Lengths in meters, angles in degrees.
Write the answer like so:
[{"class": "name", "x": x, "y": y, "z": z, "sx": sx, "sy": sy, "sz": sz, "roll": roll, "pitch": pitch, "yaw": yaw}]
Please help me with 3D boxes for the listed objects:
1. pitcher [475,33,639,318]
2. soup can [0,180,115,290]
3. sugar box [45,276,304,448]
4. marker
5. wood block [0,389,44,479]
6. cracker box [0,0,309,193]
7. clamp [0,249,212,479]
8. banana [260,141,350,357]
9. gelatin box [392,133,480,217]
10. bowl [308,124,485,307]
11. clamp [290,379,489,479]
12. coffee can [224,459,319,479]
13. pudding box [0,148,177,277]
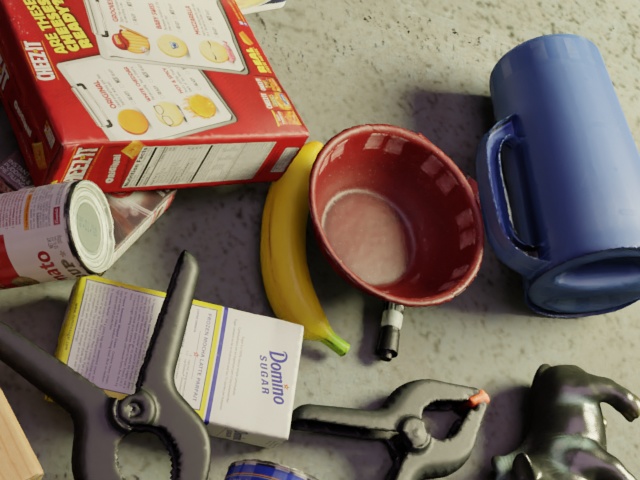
[{"class": "pitcher", "x": 0.217, "y": -0.063, "z": 0.953, "sx": 0.145, "sy": 0.149, "sz": 0.243, "roll": -16, "pitch": 61, "yaw": 14}, {"class": "soup can", "x": -0.202, "y": -0.002, "z": 0.740, "sx": 0.102, "sy": 0.068, "sz": 0.068, "roll": -9, "pitch": 62, "yaw": 15}, {"class": "sugar box", "x": -0.105, "y": 0.091, "z": 0.792, "sx": 0.176, "sy": 0.048, "sz": 0.093, "roll": 17, "pitch": 64, "yaw": -17}, {"class": "marker", "x": 0.064, "y": 0.047, "z": 0.898, "sx": 0.020, "sy": 0.020, "sz": 0.121, "roll": 19, "pitch": 59, "yaw": -12}, {"class": "wood block", "x": -0.272, "y": 0.093, "z": 0.697, "sx": 0.090, "sy": 0.091, "sz": 0.206, "roll": -24, "pitch": 75, "yaw": -30}, {"class": "cracker box", "x": -0.138, "y": -0.119, "z": 0.839, "sx": 0.213, "sy": 0.072, "sz": 0.164, "roll": -7, "pitch": 57, "yaw": -36}, {"class": "clamp", "x": -0.123, "y": 0.111, "z": 0.731, "sx": 0.164, "sy": 0.036, "sz": 0.210, "roll": -24, "pitch": 79, "yaw": -24}, {"class": "banana", "x": -0.019, "y": 0.001, "z": 0.882, "sx": 0.069, "sy": 0.037, "sz": 0.198, "roll": 16, "pitch": 59, "yaw": -40}, {"class": "gelatin box", "x": 0.097, "y": -0.042, "z": 0.950, "sx": 0.089, "sy": 0.030, "sz": 0.073, "roll": 42, "pitch": 57, "yaw": 3}, {"class": "bowl", "x": 0.053, "y": -0.012, "z": 0.872, "sx": 0.161, "sy": 0.055, "sz": 0.162, "roll": 12, "pitch": 62, "yaw": -23}, {"class": "clamp", "x": 0.058, "y": 0.150, "z": 0.831, "sx": 0.171, "sy": 0.039, "sz": 0.120, "roll": -31, "pitch": 85, "yaw": -37}, {"class": "coffee can", "x": -0.043, "y": 0.233, "z": 0.710, "sx": 0.102, "sy": 0.103, "sz": 0.140, "roll": 29, "pitch": 57, "yaw": -6}, {"class": "pudding box", "x": -0.184, "y": -0.039, "z": 0.831, "sx": 0.113, "sy": 0.039, "sz": 0.090, "roll": 39, "pitch": 55, "yaw": 0}]
